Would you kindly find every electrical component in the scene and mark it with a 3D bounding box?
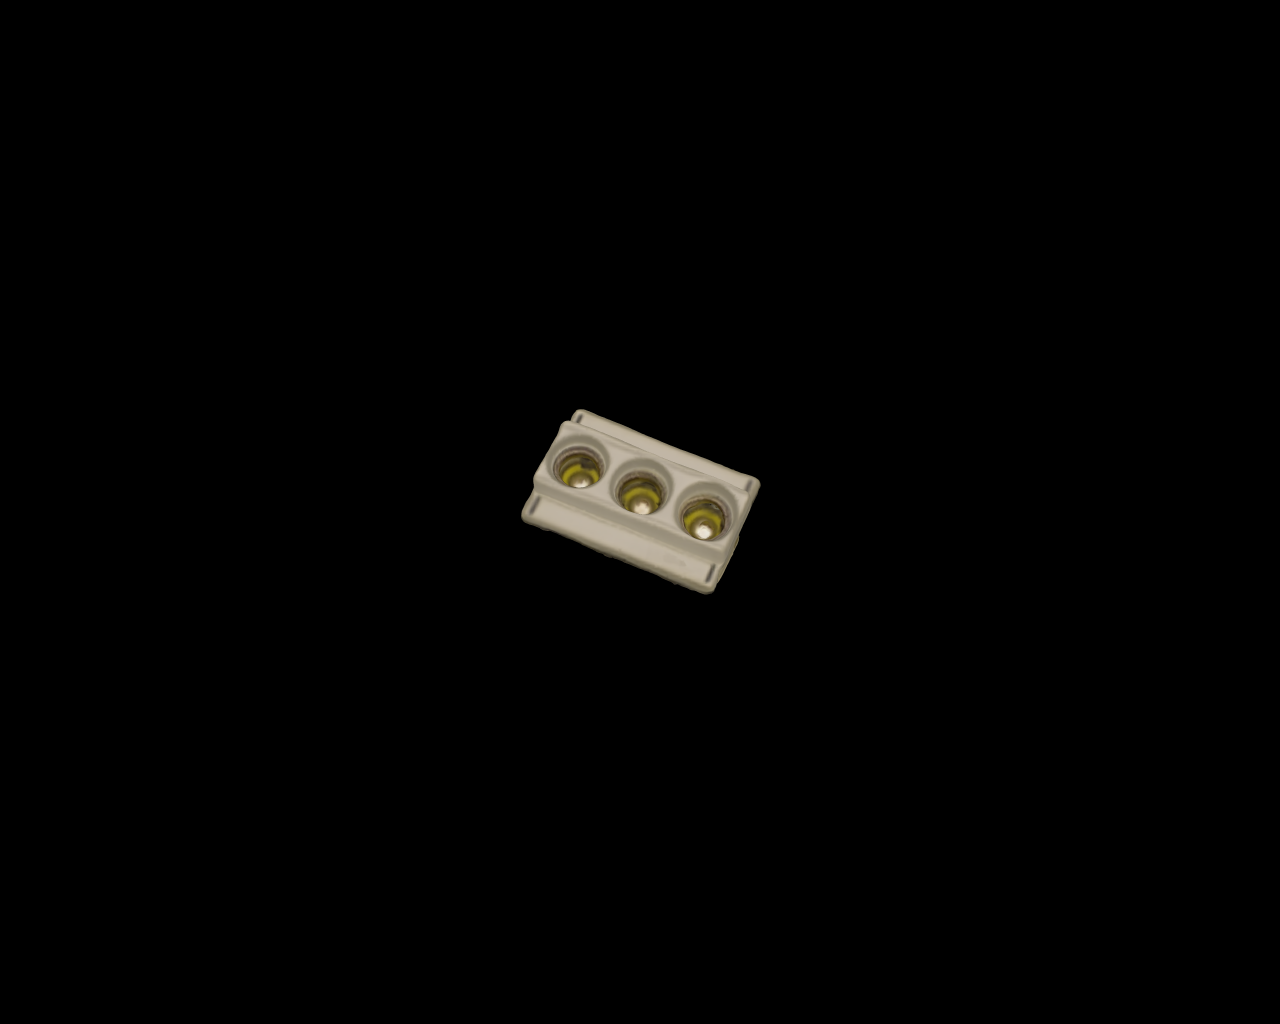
[{"bbox_3d":[0.001,-0.003,0.650,0.121,0.079,0.063,22,-24,10],"label":"electrical component"}]
